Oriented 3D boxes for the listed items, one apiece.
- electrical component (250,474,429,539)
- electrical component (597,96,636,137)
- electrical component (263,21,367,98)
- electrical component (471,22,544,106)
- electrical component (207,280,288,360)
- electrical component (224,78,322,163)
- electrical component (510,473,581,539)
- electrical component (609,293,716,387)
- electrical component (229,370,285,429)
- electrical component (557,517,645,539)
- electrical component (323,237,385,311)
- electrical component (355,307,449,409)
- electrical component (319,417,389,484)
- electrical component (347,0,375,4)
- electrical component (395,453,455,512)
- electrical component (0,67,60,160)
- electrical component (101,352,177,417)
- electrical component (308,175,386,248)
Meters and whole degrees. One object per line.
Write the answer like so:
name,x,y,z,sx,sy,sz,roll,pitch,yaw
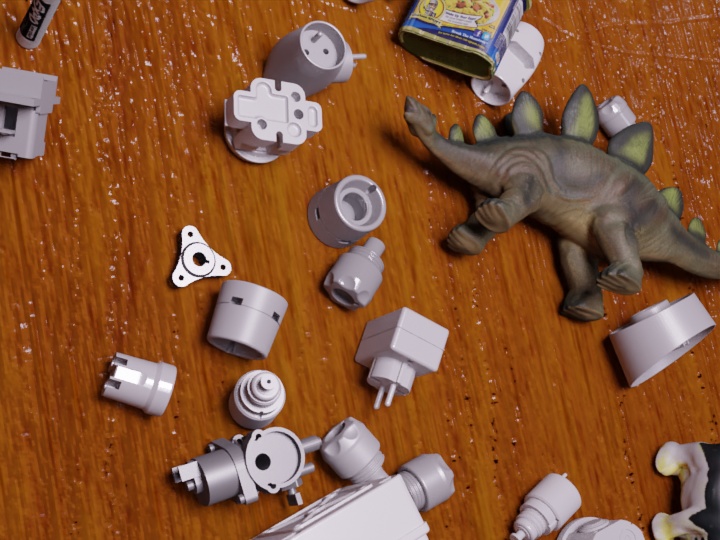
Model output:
electrical component,-0.022,0.206,0.811,0.109,0.109,0.056,-24,86,-32
electrical component,0.271,-0.148,1.113,0.061,0.035,0.035,51,59,-11
electrical component,-0.033,-0.179,0.926,0.079,0.077,0.043,-9,81,-31
electrical component,0.131,-0.213,1.047,0.079,0.043,0.077,41,61,-13
electrical component,-0.090,0.040,0.849,0.055,0.055,0.047,25,69,-21
electrical component,-0.080,-0.122,0.897,0.078,0.057,0.058,5,75,-28
electrical component,0.161,0.214,0.950,0.078,0.040,0.040,-36,95,-31
electrical component,0.291,0.066,1.032,0.099,0.099,0.064,-23,82,-32
electrical component,-0.077,0.096,0.831,0.040,0.078,0.040,6,68,-14
electrical component,0.218,0.261,0.962,0.080,0.051,0.080,8,73,-27
electrical component,0.000,0.000,0.916,0.043,0.043,0.062,40,60,-14
electrical component,0.029,0.080,0.897,0.047,0.066,0.076,29,64,-20
electrical component,0.000,0.154,0.874,0.062,0.043,0.043,49,59,-11
electrical component,0.009,-0.281,0.990,0.057,0.058,0.078,-42,99,-34
electrical component,0.045,0.181,0.892,0.062,0.043,0.043,-23,89,-30
electrical component,-0.252,-0.115,0.790,0.042,0.081,0.063,11,100,-4
electrical component,-0.166,0.084,0.804,0.046,0.040,0.040,20,68,-17
electrical component,-0.010,-0.051,0.922,0.055,0.047,0.055,8,73,-27
